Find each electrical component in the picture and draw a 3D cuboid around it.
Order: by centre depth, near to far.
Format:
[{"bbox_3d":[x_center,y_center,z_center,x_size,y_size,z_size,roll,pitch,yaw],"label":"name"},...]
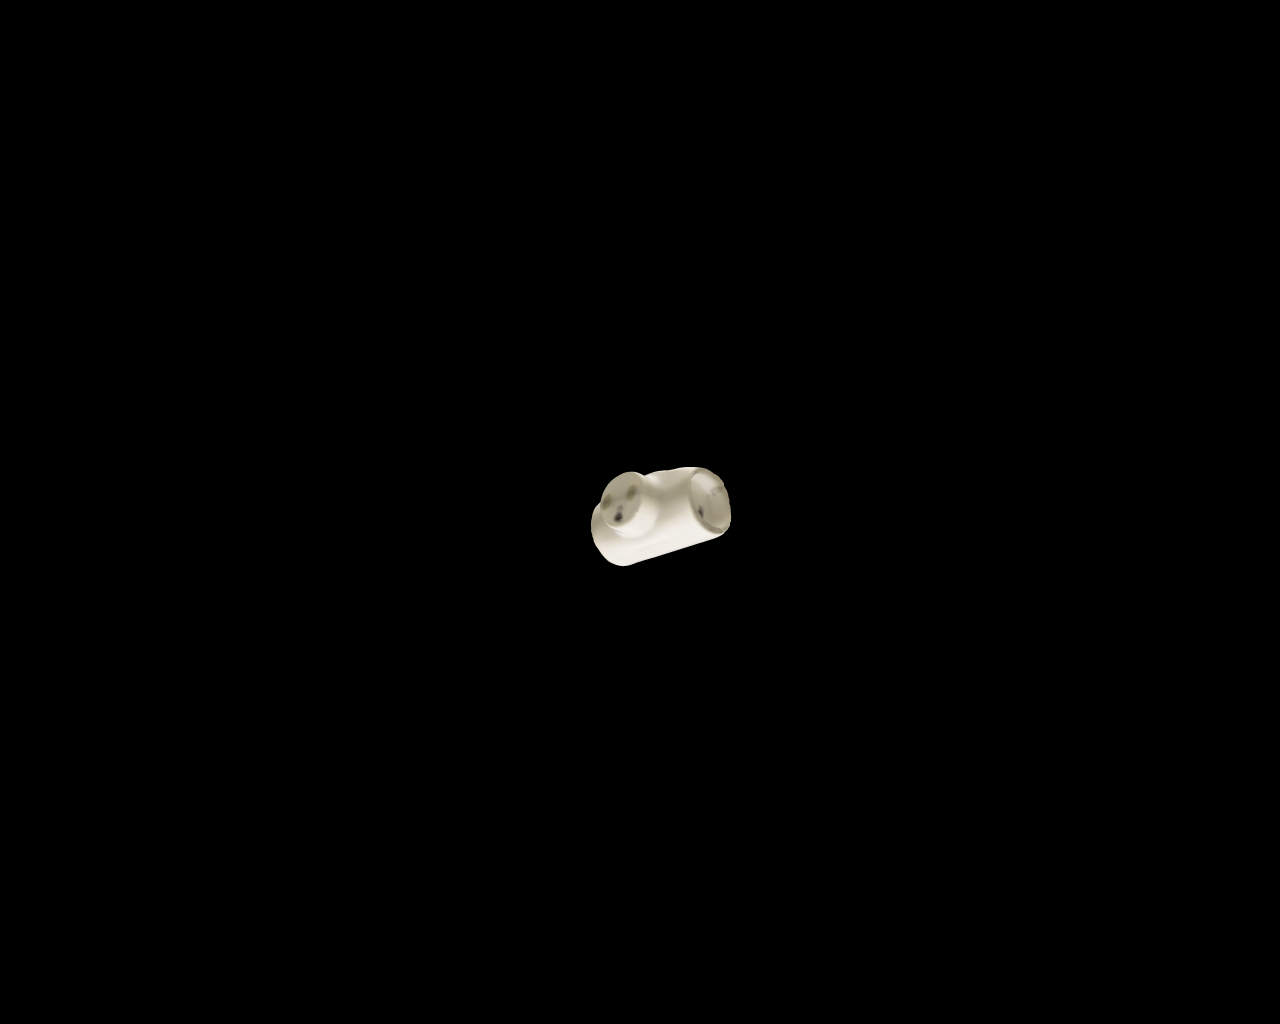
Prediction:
[{"bbox_3d":[0.001,-0.003,0.650,0.077,0.043,0.079,-20,-32,36],"label":"electrical component"}]
